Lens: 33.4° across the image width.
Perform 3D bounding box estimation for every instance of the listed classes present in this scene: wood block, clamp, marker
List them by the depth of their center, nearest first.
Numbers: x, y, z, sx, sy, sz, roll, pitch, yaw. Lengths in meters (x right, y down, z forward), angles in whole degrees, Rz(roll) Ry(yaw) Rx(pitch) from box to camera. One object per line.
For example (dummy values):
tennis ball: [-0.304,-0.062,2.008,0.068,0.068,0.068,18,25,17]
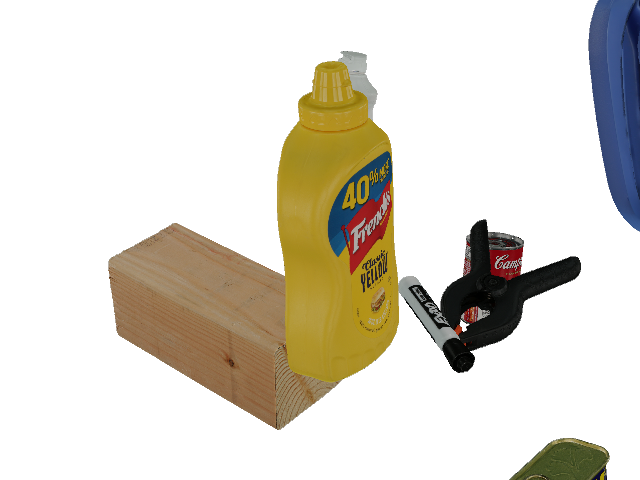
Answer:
marker: [0.090,0.065,0.836,0.020,0.020,0.121,0,28,-19]
wood block: [-0.087,0.073,0.964,0.206,0.091,0.090,25,41,33]
clamp: [0.166,0.044,1.065,0.120,0.039,0.171,28,51,36]

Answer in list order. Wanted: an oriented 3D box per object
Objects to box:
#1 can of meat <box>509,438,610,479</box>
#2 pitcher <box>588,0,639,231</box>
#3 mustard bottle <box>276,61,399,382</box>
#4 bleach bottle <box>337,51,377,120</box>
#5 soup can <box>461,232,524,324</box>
can of meat: [0.205,0.231,0.908,0.058,0.084,0.101,10,28,43]
pitcher: [0.228,-0.056,0.594,0.149,0.243,0.145,-6,21,13]
mustard bottle: [0.011,-0.016,0.655,0.058,0.192,0.096,14,32,31]
bleach bottle: [0.023,-0.074,1.145,0.067,0.251,0.103,-7,24,-40]
soup can: [0.203,0.047,1.268,0.068,0.102,0.068,3,15,-1]
